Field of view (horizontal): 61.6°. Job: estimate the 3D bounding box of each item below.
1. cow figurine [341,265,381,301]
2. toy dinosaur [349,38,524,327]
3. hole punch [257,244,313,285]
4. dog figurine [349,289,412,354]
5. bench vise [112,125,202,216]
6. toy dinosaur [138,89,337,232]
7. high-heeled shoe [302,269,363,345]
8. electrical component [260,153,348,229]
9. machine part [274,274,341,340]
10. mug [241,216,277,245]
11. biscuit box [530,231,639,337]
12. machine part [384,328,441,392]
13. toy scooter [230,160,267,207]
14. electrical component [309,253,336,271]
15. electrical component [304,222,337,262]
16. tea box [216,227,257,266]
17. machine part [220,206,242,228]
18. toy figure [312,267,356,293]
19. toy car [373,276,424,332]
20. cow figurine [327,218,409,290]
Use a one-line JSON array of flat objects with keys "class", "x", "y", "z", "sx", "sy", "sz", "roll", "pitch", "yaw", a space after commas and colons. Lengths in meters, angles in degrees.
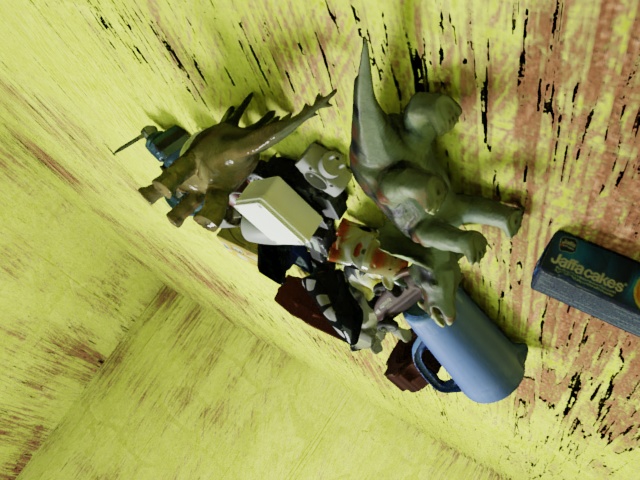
[{"class": "cow figurine", "x": 0.090, "y": 0.050, "z": 1.017, "sx": 0.098, "sy": 0.068, "sz": 0.167, "roll": 38, "pitch": 161, "yaw": 8}, {"class": "toy dinosaur", "x": 0.104, "y": -0.066, "z": 0.642, "sx": 0.192, "sy": 0.131, "sz": 0.404, "roll": 10, "pitch": 144, "yaw": 50}, {"class": "hole punch", "x": -0.078, "y": 0.026, "z": 1.207, "sx": 0.142, "sy": 0.092, "sz": 0.115, "roll": 29, "pitch": 125, "yaw": 49}, {"class": "dog figurine", "x": 0.098, "y": 0.166, "z": 1.192, "sx": 0.121, "sy": 0.172, "sz": 0.190, "roll": -5, "pitch": 176, "yaw": -22}, {"class": "bench vise", "x": -0.297, "y": -0.128, "z": 1.131, "sx": 0.223, "sy": 0.129, "sz": 0.240, "roll": 35, "pitch": 156, "yaw": -3}, {"class": "toy dinosaur", "x": -0.141, "y": -0.117, "z": 0.769, "sx": 0.105, "sy": 0.198, "sz": 0.472, "roll": 44, "pitch": 159, "yaw": -27}, {"class": "high-heeled shoe", "x": 0.026, "y": 0.139, "z": 1.135, "sx": 0.249, "sy": 0.086, "sz": 0.145, "roll": 163, "pitch": 96, "yaw": -74}, {"class": "electrical component", "x": -0.019, "y": -0.079, "z": 0.887, "sx": 0.134, "sy": 0.058, "sz": 0.114, "roll": 21, "pitch": 159, "yaw": 35}, {"class": "machine part", "x": 0.001, "y": 0.169, "z": 1.348, "sx": 0.201, "sy": 0.087, "sz": 0.202, "roll": 30, "pitch": 179, "yaw": -27}, {"class": "mug", "x": -0.101, "y": -0.037, "z": 1.108, "sx": 0.107, "sy": 0.081, "sz": 0.109, "roll": 10, "pitch": 145, "yaw": 28}, {"class": "biscuit box", "x": 0.353, "y": 0.063, "z": 0.620, "sx": 0.203, "sy": 0.059, "sz": 0.062, "roll": 26, "pitch": 161, "yaw": 20}, {"class": "machine part", "x": 0.206, "y": 0.235, "z": 1.126, "sx": 0.056, "sy": 0.179, "sz": 0.179, "roll": 39, "pitch": 161, "yaw": -4}, {"class": "toy scooter", "x": -0.117, "y": -0.086, "z": 1.007, "sx": 0.184, "sy": 0.075, "sz": 0.135, "roll": 2, "pitch": 144, "yaw": 50}, {"class": "electrical component", "x": 0.006, "y": 0.050, "z": 1.219, "sx": 0.094, "sy": 0.021, "sz": 0.063, "roll": 13, "pitch": 153, "yaw": 45}, {"class": "electrical component", "x": -0.002, "y": -0.003, "z": 1.058, "sx": 0.075, "sy": 0.048, "sz": 0.119, "roll": 24, "pitch": 160, "yaw": 26}, {"class": "tea box", "x": -0.163, "y": 0.016, "z": 1.339, "sx": 0.170, "sy": 0.068, "sz": 0.098, "roll": 23, "pitch": 159, "yaw": 26}, {"class": "machine part", "x": -0.223, "y": -0.066, "z": 1.225, "sx": 0.079, "sy": 0.079, "sz": 0.243, "roll": 42, "pitch": 161, "yaw": -23}, {"class": "toy figure", "x": 0.029, "y": 0.100, "z": 1.255, "sx": 0.155, "sy": 0.058, "sz": 0.064, "roll": 22, "pitch": 124, "yaw": 35}, {"class": "toy car", "x": 0.138, "y": 0.082, "z": 0.884, "sx": 0.053, "sy": 0.089, "sz": 0.202, "roll": 12, "pitch": 146, "yaw": -24}, {"class": "cow figurine", "x": 0.080, "y": 0.019, "z": 0.859, "sx": 0.127, "sy": 0.085, "sz": 0.195, "roll": 17, "pitch": -175, "yaw": 0}]
